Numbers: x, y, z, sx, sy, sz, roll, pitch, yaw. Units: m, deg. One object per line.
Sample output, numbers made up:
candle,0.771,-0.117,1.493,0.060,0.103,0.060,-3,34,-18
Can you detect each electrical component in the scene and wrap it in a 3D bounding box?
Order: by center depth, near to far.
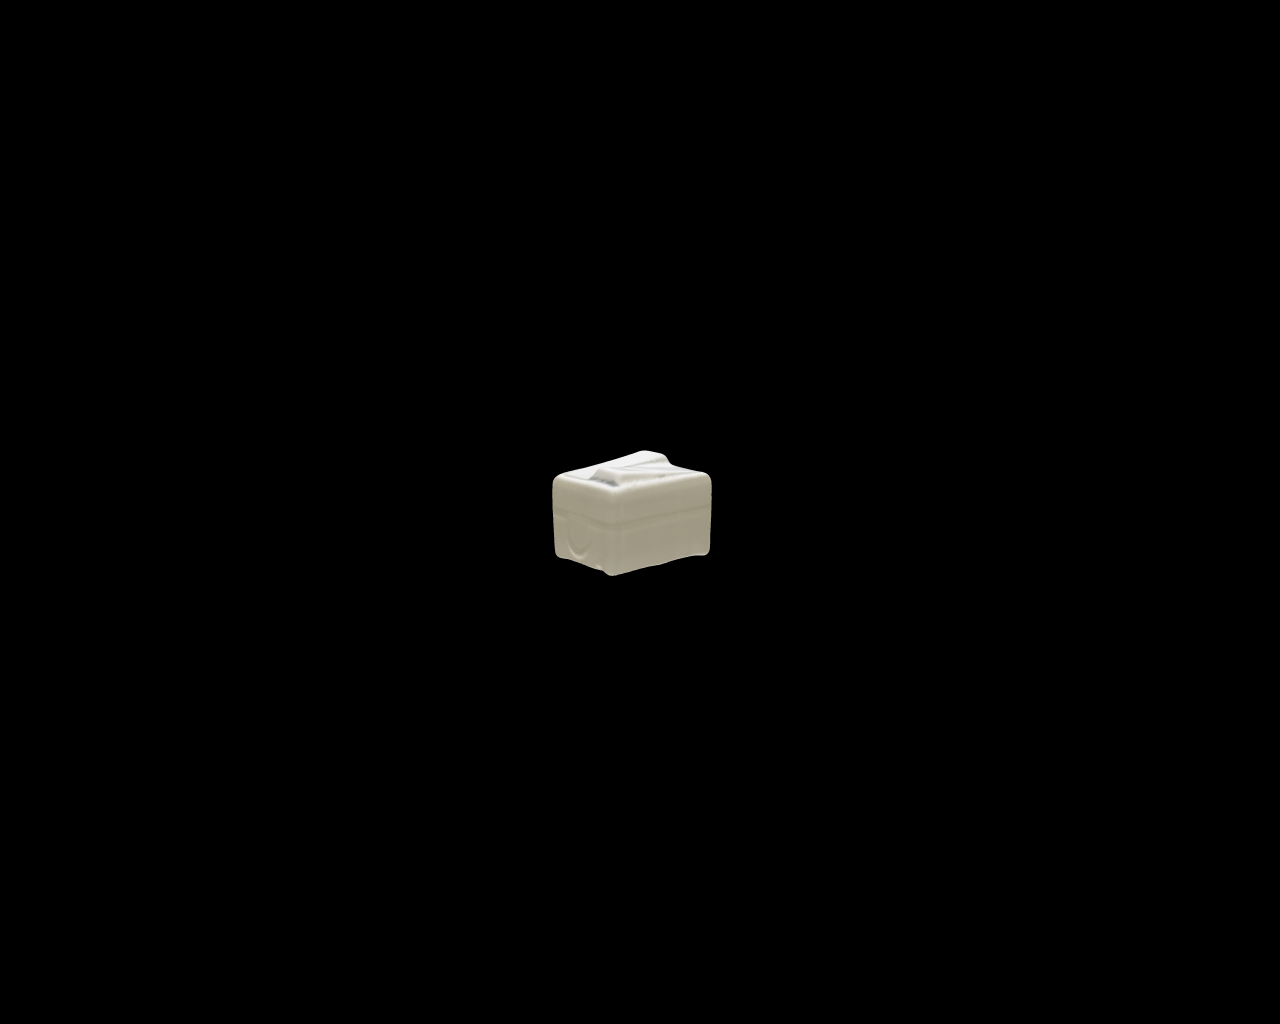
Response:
electrical component,0.001,-0.003,0.650,0.096,0.061,0.062,-11,18,-37
